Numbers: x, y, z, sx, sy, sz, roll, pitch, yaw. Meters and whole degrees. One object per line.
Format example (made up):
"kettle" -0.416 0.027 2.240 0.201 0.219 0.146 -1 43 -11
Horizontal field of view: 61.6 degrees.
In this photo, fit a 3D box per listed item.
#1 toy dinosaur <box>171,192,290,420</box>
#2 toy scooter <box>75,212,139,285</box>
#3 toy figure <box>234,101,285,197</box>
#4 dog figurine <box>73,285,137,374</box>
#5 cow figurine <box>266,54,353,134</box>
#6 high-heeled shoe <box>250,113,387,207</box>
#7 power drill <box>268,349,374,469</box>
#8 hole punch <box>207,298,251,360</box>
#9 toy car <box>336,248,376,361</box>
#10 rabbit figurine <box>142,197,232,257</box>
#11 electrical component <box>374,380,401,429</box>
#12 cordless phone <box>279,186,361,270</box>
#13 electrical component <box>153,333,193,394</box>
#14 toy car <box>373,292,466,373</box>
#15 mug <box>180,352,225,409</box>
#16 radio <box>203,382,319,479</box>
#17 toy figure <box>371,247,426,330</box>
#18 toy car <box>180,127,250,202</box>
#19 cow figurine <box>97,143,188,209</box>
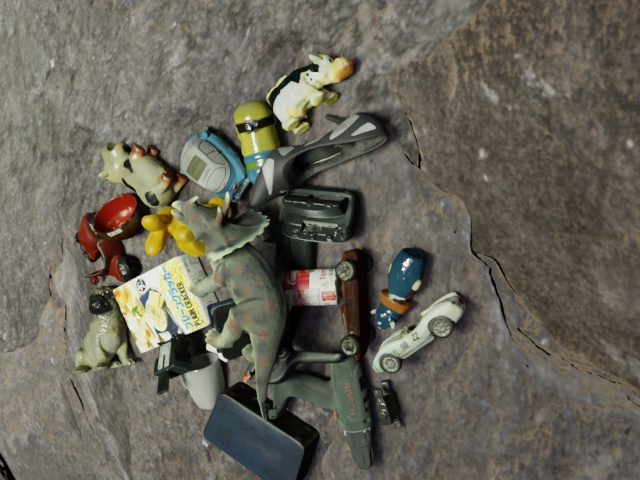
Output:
"toy dinosaur" -0.121 0.100 0.948 0.192 0.131 0.405 -35 80 40
"toy scooter" -0.508 0.032 1.242 0.135 0.075 0.184 -33 88 27
"toy figure" -0.106 -0.168 0.996 0.082 0.089 0.180 -11 90 -10
"dog figurine" -0.527 0.214 1.281 0.172 0.121 0.190 -17 77 25
"cow figurine" -0.019 -0.275 0.951 0.167 0.068 0.098 -41 75 25
"high-heeled shoe" -0.001 -0.126 0.922 0.145 0.086 0.248 35 82 37
"power drill" 0.003 0.322 1.040 0.208 0.086 0.231 2 99 30
"hole punch" -0.164 0.172 1.088 0.092 0.116 0.142 -10 92 63
"toy car" 0.062 0.115 0.968 0.053 0.089 0.202 2 101 24
"rabbit figurine" -0.282 -0.021 1.092 0.173 0.162 0.121 19 121 40
"electrical component" 0.125 0.308 0.985 0.021 0.063 0.094 -15 94 27
"cordless phone" -0.001 -0.003 0.993 0.147 0.089 0.184 7 116 19
"electrical component" -0.305 0.260 1.113 0.075 0.047 0.119 -31 50 30
"toy car" 0.168 0.164 0.932 0.201 0.073 0.056 -42 84 26
"mug" -0.258 0.310 1.166 0.110 0.081 0.107 -8 103 24
"radio" -0.123 0.406 1.121 0.230 0.073 0.131 26 109 18
"toy figure" 0.140 0.090 0.941 0.058 0.064 0.154 10 114 -18
"toy car" -0.218 -0.143 1.050 0.162 0.103 0.109 44 116 15
"cow figurine" -0.391 -0.140 1.150 0.195 0.085 0.127 41 108 13
